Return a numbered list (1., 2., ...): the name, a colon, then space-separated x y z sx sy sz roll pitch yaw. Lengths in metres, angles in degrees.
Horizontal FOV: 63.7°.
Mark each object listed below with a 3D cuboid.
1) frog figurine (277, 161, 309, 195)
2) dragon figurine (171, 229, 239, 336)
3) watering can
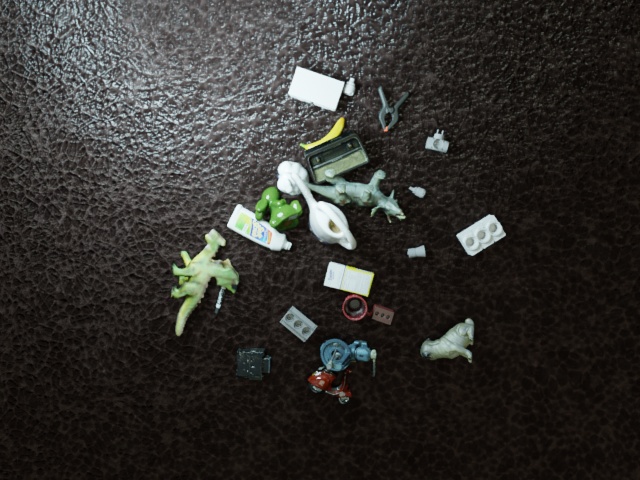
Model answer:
1. frog figurine: -0.104 -0.232 1.919 0.122 0.160 0.137 -29 91 2
2. dragon figurine: -0.432 0.162 1.968 0.243 0.122 0.409 1 92 -1
3. watering can: 0.006 -0.095 1.892 0.105 0.222 0.348 -41 88 -15
